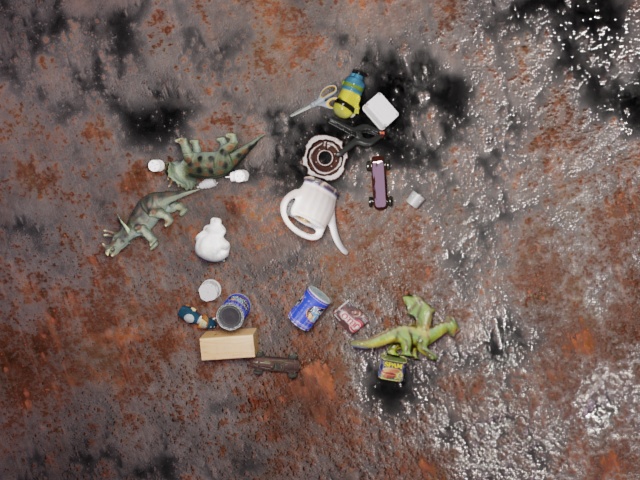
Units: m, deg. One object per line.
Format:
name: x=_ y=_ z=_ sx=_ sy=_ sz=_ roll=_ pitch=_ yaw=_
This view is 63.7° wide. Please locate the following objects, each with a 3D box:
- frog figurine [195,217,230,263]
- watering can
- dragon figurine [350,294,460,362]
frog figurine: x=-0.399 y=0.001 z=1.939 sx=0.138 sy=0.124 sz=0.157 roll=25 pitch=111 yaw=19
watering can: x=0.006 y=-0.096 z=1.902 sx=0.344 sy=0.104 sz=0.226 roll=29 pitch=76 yaw=-32
dragon figurine: x=0.334 y=0.328 z=1.957 sx=0.410 sy=0.121 sz=0.245 roll=12 pitch=77 yaw=-2
